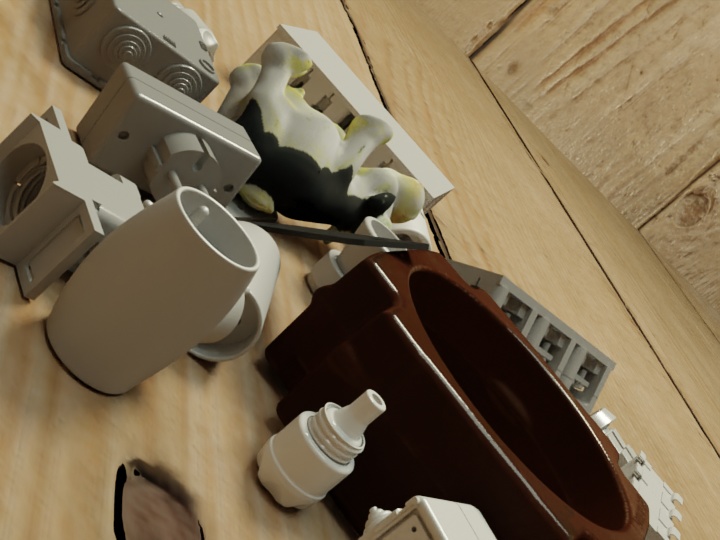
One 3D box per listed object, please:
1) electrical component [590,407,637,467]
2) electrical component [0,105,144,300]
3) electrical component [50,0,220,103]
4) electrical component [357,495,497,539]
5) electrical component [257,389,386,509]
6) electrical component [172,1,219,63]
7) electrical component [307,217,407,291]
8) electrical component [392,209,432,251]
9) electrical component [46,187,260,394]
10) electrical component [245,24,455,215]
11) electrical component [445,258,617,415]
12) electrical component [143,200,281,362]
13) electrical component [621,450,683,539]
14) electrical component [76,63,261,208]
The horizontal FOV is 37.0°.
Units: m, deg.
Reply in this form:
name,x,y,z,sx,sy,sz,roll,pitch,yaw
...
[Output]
name,x,y,z,sx,sy,sz,roll,pitch,yaw
electrical component,0.195,0.145,0.870,0.055,0.048,0.066,59,18,11
electrical component,-0.124,-0.025,0.454,0.064,0.042,0.081,34,22,-49
electrical component,-0.140,-0.143,0.671,0.100,0.048,0.099,33,22,-40
electrical component,0.032,0.138,0.438,0.061,0.062,0.096,25,28,-53
electrical component,-0.014,0.075,0.467,0.035,0.061,0.035,43,17,-16
electrical component,-0.132,-0.167,0.755,0.062,0.043,0.043,51,17,14
electrical component,0.000,0.000,0.686,0.045,0.055,0.045,43,17,-17
electrical component,0.025,-0.025,0.812,0.055,0.055,0.047,37,23,-33
electrical component,-0.073,0.011,0.438,0.043,0.077,0.079,54,17,21
electrical component,-0.011,-0.115,0.912,0.186,0.060,0.105,49,16,3
electrical component,0.097,0.053,0.757,0.150,0.061,0.089,34,-10,-40
electrical component,-0.077,-0.003,0.520,0.079,0.043,0.077,43,17,-13
electrical component,0.182,0.172,0.742,0.078,0.063,0.121,51,17,8
electrical component,-0.095,-0.056,0.563,0.083,0.047,0.075,26,22,-39
